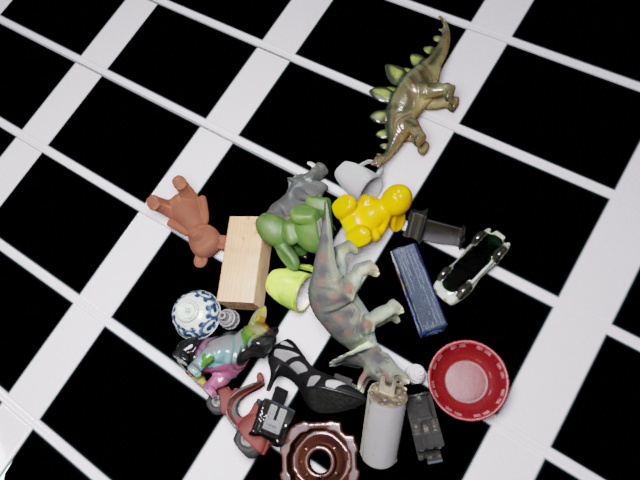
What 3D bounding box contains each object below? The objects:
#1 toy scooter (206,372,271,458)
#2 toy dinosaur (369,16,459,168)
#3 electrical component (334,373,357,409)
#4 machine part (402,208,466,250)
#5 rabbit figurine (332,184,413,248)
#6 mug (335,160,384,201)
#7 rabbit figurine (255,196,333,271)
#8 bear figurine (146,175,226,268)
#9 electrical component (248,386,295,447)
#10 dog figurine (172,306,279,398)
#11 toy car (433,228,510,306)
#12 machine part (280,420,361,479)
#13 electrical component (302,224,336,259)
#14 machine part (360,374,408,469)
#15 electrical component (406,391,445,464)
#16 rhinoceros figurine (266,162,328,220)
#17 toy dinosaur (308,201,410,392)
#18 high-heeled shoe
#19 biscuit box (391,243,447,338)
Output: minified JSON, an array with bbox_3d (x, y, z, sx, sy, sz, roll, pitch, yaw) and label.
[{"bbox_3d":[-0.151,0.369,1.169,0.135,0.075,0.184,-41,66,-9],"label":"toy scooter"},{"bbox_3d":[0.240,-0.368,1.334,0.199,0.105,0.471,28,74,22],"label":"toy dinosaur"},{"bbox_3d":[0.044,0.327,1.171,0.094,0.021,0.063,17,76,16],"label":"electrical component"},{"bbox_3d":[0.265,-0.023,1.230,0.139,0.039,0.084,17,111,8],"label":"machine part"},{"bbox_3d":[0.140,-0.060,1.216,0.173,0.162,0.122,-35,65,21],"label":"rabbit figurine"},{"bbox_3d":[0.094,-0.153,1.298,0.107,0.080,0.109,37,86,29],"label":"mug"},{"bbox_3d":[-0.059,-0.020,1.211,0.170,0.158,0.121,1,32,24],"label":"rabbit figurine"},{"bbox_3d":[-0.317,-0.040,1.315,0.120,0.131,0.196,-35,62,4],"label":"bear figurine"},{"bbox_3d":[-0.092,0.361,1.120,0.075,0.047,0.119,29,57,-5],"label":"electrical component"},{"bbox_3d":[-0.200,0.236,1.205,0.219,0.108,0.192,-38,30,-23],"label":"dog figurine"},{"bbox_3d":[0.336,0.057,1.192,0.202,0.056,0.074,-44,63,-7],"label":"toy car"},{"bbox_3d":[0.001,0.460,1.116,0.179,0.056,0.179,-3,71,9],"label":"machine part"},{"bbox_3d":[-0.003,-0.005,1.287,0.078,0.045,0.102,-13,63,37],"label":"electrical component"},{"bbox_3d":[0.125,0.365,1.060,0.079,0.079,0.243,11,117,14],"label":"machine part"},{"bbox_3d":[0.210,0.375,1.072,0.058,0.114,0.134,-15,69,6],"label":"electrical component"},{"bbox_3d":[-0.047,-0.108,1.319,0.190,0.073,0.112,-47,59,-5],"label":"rhinoceros figurine"},{"bbox_3d":[0.051,0.136,1.129,0.192,0.131,0.404,-35,92,-12],"label":"toy dinosaur"},{"bbox_3d":[-0.005,0.280,1.144,0.249,0.086,0.145,4,37,21],"label":"high-heeled shoe"},{"bbox_3d":[0.218,0.112,1.192,0.063,0.059,0.203,-18,68,3],"label":"biscuit box"}]
